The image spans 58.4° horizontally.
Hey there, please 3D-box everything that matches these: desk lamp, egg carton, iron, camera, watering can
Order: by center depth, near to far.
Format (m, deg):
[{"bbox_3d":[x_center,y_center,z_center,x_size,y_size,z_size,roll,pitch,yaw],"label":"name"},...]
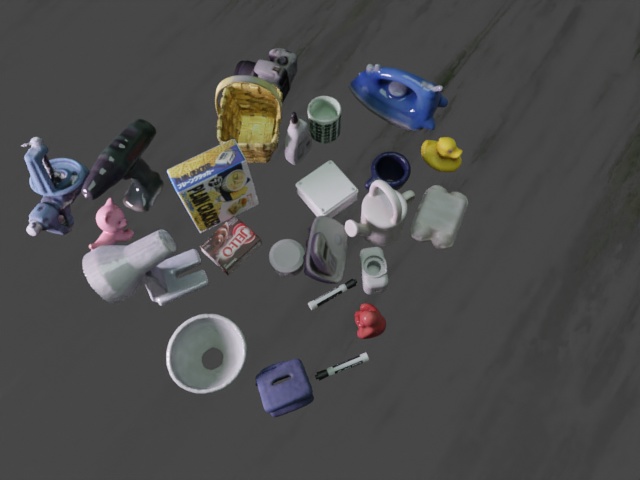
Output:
[{"bbox_3d":[-0.364,0.059,1.213,0.203,0.213,0.118,-24,69,-8],"label":"desk lamp"},{"bbox_3d":[0.136,-0.059,1.260,0.100,0.194,0.173,32,72,14],"label":"watering can"},{"bbox_3d":[0.274,-0.053,1.322,0.107,0.069,0.150,20,70,9],"label":"egg carton"},{"bbox_3d":[0.187,-0.376,1.417,0.258,0.141,0.119,25,70,11],"label":"iron"},{"bbox_3d":[-0.142,-0.433,1.470,0.136,0.101,0.143,19,70,9],"label":"camera"}]

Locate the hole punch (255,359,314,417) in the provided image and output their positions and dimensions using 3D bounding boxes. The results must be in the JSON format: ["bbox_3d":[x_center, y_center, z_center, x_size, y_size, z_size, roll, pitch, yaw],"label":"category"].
[{"bbox_3d":[-0.076,0.300,1.174,0.109,0.091,0.101,-21,69,-7],"label":"hole punch"}]

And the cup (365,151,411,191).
[{"bbox_3d":[0.153,-0.140,1.346,0.118,0.095,0.091,-35,71,-12],"label":"cup"}]

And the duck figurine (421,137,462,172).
[{"bbox_3d":[0.296,-0.218,1.379,0.104,0.086,0.077,30,72,13],"label":"duck figurine"}]

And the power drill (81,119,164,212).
[{"bbox_3d":[-0.435,-0.151,1.303,0.075,0.208,0.230,19,70,9],"label":"power drill"}]

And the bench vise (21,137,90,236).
[{"bbox_3d":[-0.601,-0.118,1.287,0.121,0.220,0.207,-3,68,0],"label":"bench vise"}]

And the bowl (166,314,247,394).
[{"bbox_3d":[-0.232,0.244,1.209,0.167,0.075,0.167,0,68,1],"label":"bowl"}]

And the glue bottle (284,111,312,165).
[{"bbox_3d":[-0.055,-0.250,1.354,0.037,0.173,0.078,35,73,15],"label":"glue bottle"}]

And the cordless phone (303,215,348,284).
[{"bbox_3d":[0.011,0.004,1.242,0.094,0.185,0.147,4,68,4],"label":"cordless phone"}]

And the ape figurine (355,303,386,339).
[{"bbox_3d":[0.105,0.172,1.221,0.076,0.092,0.078,25,70,11],"label":"ape figurine"}]

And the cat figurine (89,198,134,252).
[{"bbox_3d":[-0.482,-0.025,1.302,0.067,0.118,0.128,23,70,11],"label":"cat figurine"}]
